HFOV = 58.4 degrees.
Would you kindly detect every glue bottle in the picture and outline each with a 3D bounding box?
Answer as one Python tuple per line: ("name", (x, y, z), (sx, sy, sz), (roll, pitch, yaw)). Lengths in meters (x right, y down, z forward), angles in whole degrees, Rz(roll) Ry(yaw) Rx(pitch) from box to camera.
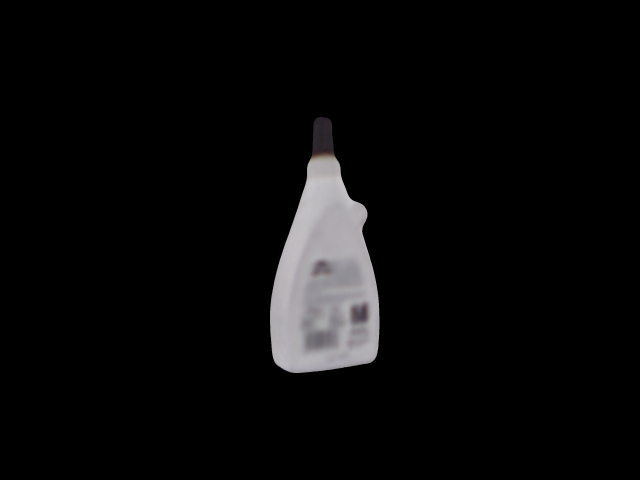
("glue bottle", (0.004, 0.001, 0.400), (0.078, 0.173, 0.037), (-1, 3, -28))
